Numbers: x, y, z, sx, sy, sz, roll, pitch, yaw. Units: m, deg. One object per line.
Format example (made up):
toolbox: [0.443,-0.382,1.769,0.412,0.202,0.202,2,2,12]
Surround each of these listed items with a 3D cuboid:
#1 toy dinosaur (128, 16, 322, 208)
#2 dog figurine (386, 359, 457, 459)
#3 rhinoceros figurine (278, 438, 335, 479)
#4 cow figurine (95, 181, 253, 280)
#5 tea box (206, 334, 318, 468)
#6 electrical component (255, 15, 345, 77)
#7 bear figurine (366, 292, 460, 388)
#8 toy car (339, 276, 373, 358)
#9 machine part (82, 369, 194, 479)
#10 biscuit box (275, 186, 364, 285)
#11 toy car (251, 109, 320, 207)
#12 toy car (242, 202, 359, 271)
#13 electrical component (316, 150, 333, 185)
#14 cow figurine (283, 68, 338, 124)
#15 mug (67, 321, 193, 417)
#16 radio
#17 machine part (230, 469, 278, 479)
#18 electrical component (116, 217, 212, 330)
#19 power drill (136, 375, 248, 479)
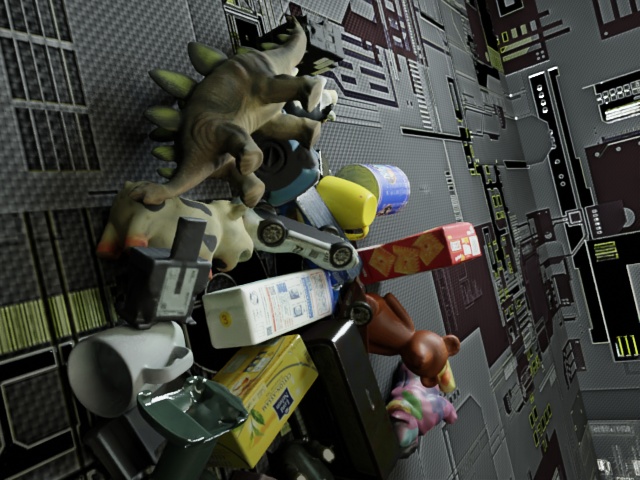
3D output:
toy dinosaur: [-0.096,-0.183,0.686,0.471,0.199,0.105,-54,164,-44]
dog figurine: [0.159,0.291,0.985,0.219,0.109,0.191,14,68,-51]
rhinoceros figurine: [0.004,0.364,0.733,0.073,0.112,0.190,-34,95,-38]
cow figurine: [-0.159,-0.014,0.648,0.194,0.086,0.127,27,62,-47]
tea box: [-0.086,0.193,0.662,0.169,0.098,0.068,-44,115,-51]
electrical component: [-0.027,-0.326,0.922,0.134,0.115,0.058,-3,85,-57]
bear figurine: [0.133,0.176,0.916,0.196,0.120,0.132,35,15,11]
toy car: [0.052,0.153,0.815,0.089,0.053,0.201,-93,179,-67]
machine part: [-0.183,0.188,0.575,0.084,0.039,0.139,62,37,-13]
biscuit box: [-0.002,-0.003,0.892,0.202,0.059,0.063,56,37,-28]
toy car: [-0.071,-0.135,0.815,0.161,0.109,0.103,57,10,-2]
toy car: [-0.032,-0.002,0.788,0.201,0.056,0.074,19,19,-29]
electrical component: [0.001,-0.124,0.960,0.094,0.021,0.063,45,35,-55]
cow figurine: [-0.022,-0.233,0.938,0.167,0.068,0.098,-1,86,-53]
mug: [-0.179,0.118,0.550,0.107,0.110,0.080,-32,112,-67]
radio: [0.017,0.231,0.769,0.073,0.131,0.229,-30,104,-54]
machine part: [-0.085,0.369,0.638,0.179,0.056,0.179,27,57,-51]
electrical component: [-0.154,0.030,0.549,0.075,0.048,0.119,1,105,-49]
power drill: [-0.155,0.238,0.490,0.232,0.086,0.207,0,111,-62]
